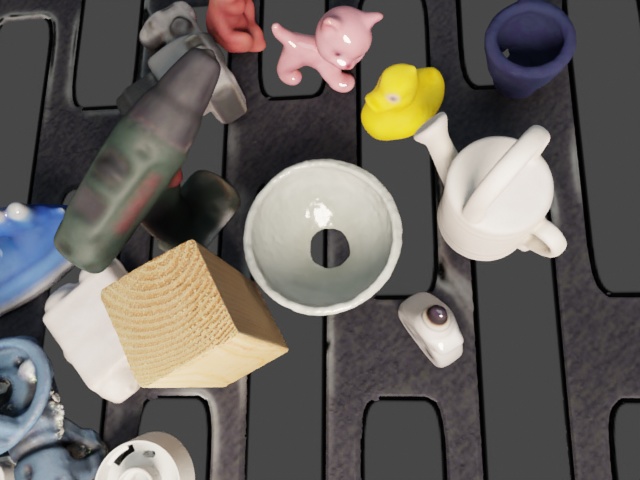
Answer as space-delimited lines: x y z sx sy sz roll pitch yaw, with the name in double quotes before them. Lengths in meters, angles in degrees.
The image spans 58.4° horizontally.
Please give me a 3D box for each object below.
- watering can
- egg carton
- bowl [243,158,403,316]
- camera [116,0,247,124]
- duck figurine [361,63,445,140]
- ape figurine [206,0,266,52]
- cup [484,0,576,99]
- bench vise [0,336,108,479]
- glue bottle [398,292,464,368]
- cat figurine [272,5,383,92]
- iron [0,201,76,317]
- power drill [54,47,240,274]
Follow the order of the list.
"watering can" 0.163 -0.051 0.552 0.172 0.194 0.101 22 80 12
"egg carton" -0.230 0.097 0.630 0.107 0.069 0.150 -42 75 -4
"bowl" 0.006 0.002 0.620 0.167 0.075 0.167 -2 76 7
"camera" -0.179 -0.193 0.679 0.137 0.101 0.143 -33 74 -1
"duck figurine" 0.093 -0.167 0.645 0.104 0.086 0.077 -32 74 -1
"ape figurine" -0.107 -0.277 0.695 0.076 0.092 0.078 14 78 11
"cup" 0.223 -0.211 0.635 0.091 0.095 0.118 -1 76 7
"bench vise" -0.294 0.172 0.541 0.207 0.220 0.121 38 84 14
"glue bottle" 0.107 0.079 0.537 0.037 0.173 0.078 -34 74 -2
"cat figurine" 0.006 -0.228 0.655 0.127 0.118 0.067 9 77 9
"iron" -0.377 0.008 0.633 0.258 0.141 0.118 -27 74 0
"power drill" -0.156 -0.060 0.587 0.075 0.208 0.230 35 83 14
